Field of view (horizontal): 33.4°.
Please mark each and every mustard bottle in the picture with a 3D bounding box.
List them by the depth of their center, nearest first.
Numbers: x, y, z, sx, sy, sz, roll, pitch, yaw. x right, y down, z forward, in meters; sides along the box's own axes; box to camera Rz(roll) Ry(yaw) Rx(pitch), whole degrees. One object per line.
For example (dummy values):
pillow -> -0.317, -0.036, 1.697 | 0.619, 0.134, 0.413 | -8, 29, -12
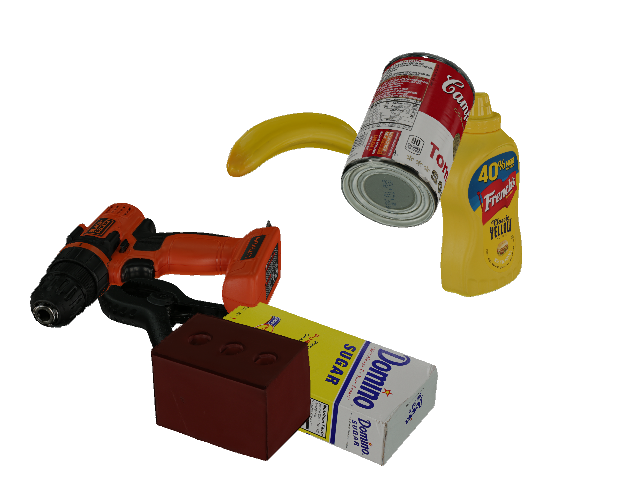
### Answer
mustard bottle -> 0.155, -0.048, 1.036 | 0.096, 0.192, 0.058 | -21, 25, -38

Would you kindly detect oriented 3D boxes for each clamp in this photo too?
clamp -> -0.169, 0.078, 1.122 | 0.210, 0.036, 0.164 | 19, 21, 28

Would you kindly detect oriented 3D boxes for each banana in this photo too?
banana -> -0.026, -0.104, 1.121 | 0.197, 0.037, 0.070 | -9, 50, -38

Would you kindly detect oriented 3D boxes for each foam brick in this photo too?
foam brick -> -0.051, 0.083, 0.615 | 0.078, 0.051, 0.052 | 13, 27, 23

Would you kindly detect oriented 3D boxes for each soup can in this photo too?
soup can -> 0.059, -0.068, 0.722 | 0.068, 0.102, 0.068 | 16, -34, 11

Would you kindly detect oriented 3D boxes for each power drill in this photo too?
power drill -> -0.137, 0.026, 0.922 | 0.188, 0.057, 0.184 | 7, 29, 10

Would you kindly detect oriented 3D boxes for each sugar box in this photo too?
sugar box -> -0.007, 0.104, 0.827 | 0.176, 0.048, 0.093 | 15, 29, 26
